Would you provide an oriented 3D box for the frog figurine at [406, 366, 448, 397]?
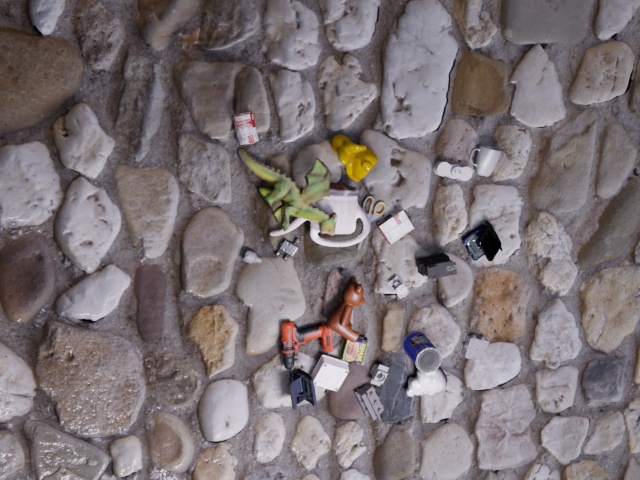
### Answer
[{"bbox_3d":[0.405,0.550,1.986,0.160,0.124,0.134,-33,127,-14],"label":"frog figurine"}]

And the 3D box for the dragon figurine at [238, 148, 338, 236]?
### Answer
[{"bbox_3d":[-0.079,-0.180,1.710,0.243,0.122,0.410,-30,89,-3],"label":"dragon figurine"}]

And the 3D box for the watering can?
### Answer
[{"bbox_3d":[0.005,-0.089,1.778,0.348,0.105,0.222,5,101,-3],"label":"watering can"}]
